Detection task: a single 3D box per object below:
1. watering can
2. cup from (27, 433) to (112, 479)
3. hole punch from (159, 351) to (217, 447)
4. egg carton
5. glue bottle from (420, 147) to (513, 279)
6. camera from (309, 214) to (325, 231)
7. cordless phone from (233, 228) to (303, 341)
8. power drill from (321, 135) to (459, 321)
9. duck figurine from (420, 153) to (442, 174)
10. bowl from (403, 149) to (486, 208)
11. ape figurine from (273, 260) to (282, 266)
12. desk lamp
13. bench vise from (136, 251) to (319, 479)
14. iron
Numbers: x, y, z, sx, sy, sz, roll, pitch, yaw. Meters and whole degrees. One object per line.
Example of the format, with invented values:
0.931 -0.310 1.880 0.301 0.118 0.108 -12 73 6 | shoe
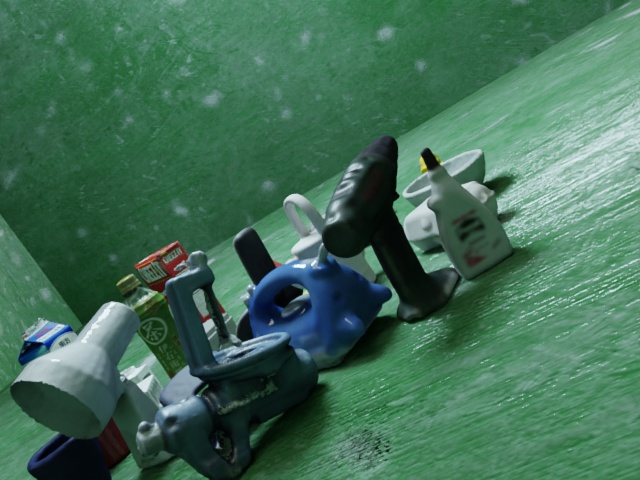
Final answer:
0.008 0.004 0.953 0.100 0.194 0.173 -21 15 47 | watering can
-0.341 0.317 0.786 0.117 0.095 0.092 -26 12 30 | cup
-0.133 0.199 0.732 0.109 0.091 0.100 -39 12 -34 | hole punch
0.203 -0.035 0.905 0.107 0.069 0.150 -38 12 -31 | egg carton
0.171 -0.040 0.722 0.078 0.173 0.037 -32 10 -1 | glue bottle
0.050 -0.018 1.202 0.136 0.101 0.143 -30 10 13 | camera
-0.109 0.083 0.953 0.094 0.185 0.148 -23 13 40 | cordless phone
0.092 -0.014 0.735 0.075 0.208 0.230 -25 12 35 | power drill
0.260 -0.159 1.293 0.077 0.086 0.105 -23 13 41 | duck figurine
0.243 -0.098 1.074 0.167 0.075 0.167 -31 10 6 | bowl
-0.106 0.073 1.265 0.078 0.092 0.076 -39 12 -34 | ape figurine
-0.266 0.202 0.769 0.117 0.214 0.204 -25 12 34 | desk lamp
-0.117 0.133 0.626 0.121 0.220 0.208 -24 13 38 | bench vise
-0.036 0.096 0.790 0.257 0.141 0.119 -24 13 41 | iron
